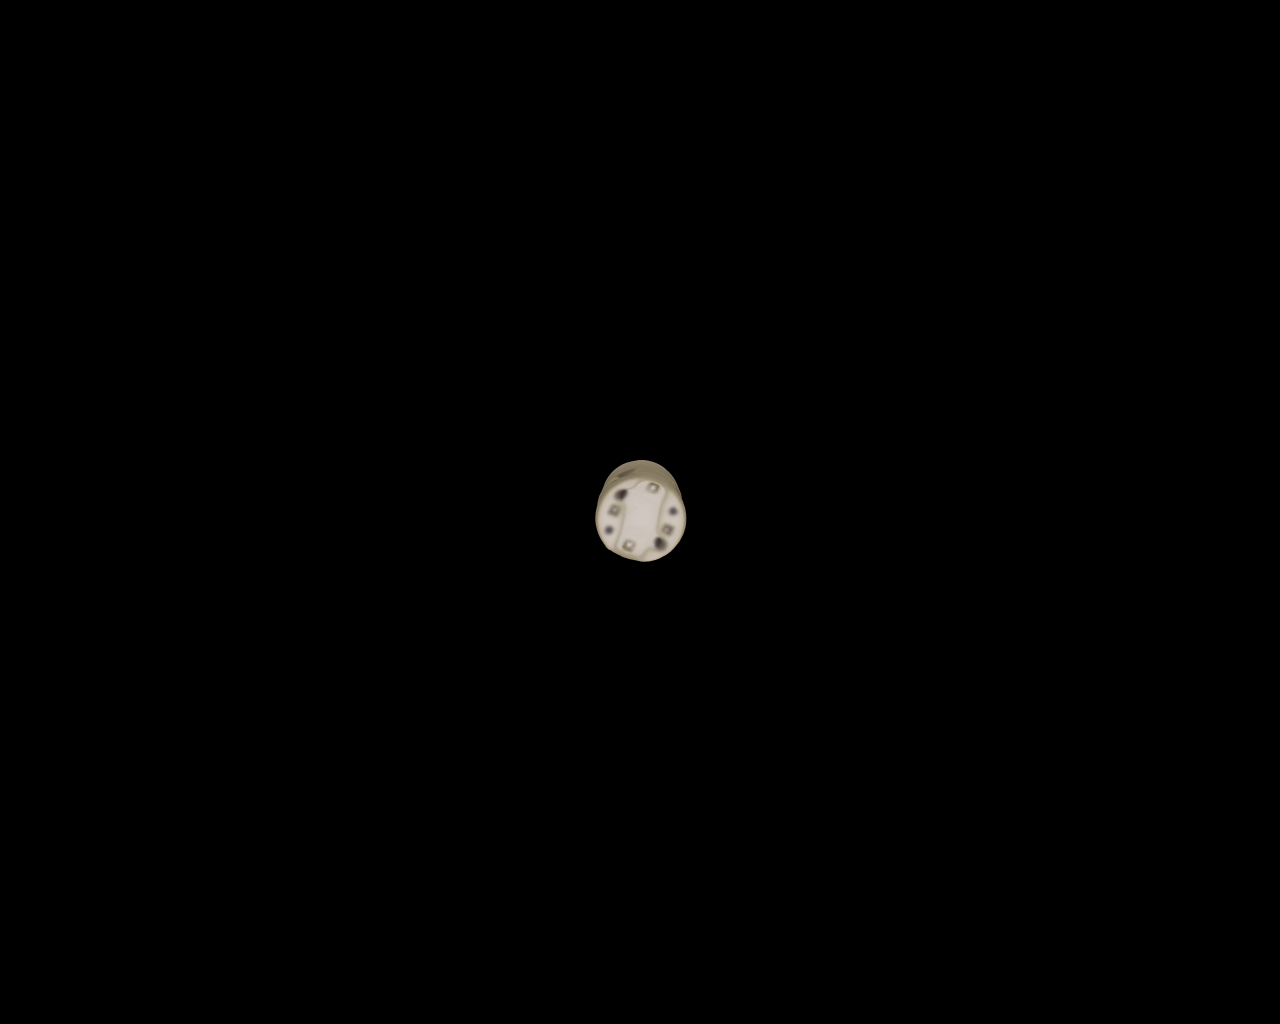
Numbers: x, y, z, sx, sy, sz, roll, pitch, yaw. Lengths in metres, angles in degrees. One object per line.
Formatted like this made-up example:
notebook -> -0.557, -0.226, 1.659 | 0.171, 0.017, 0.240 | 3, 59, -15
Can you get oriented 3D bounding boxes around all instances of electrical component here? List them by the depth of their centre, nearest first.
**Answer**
electrical component -> 0.001, -0.003, 0.650 | 0.055, 0.055, 0.047 | 0, 20, 0
